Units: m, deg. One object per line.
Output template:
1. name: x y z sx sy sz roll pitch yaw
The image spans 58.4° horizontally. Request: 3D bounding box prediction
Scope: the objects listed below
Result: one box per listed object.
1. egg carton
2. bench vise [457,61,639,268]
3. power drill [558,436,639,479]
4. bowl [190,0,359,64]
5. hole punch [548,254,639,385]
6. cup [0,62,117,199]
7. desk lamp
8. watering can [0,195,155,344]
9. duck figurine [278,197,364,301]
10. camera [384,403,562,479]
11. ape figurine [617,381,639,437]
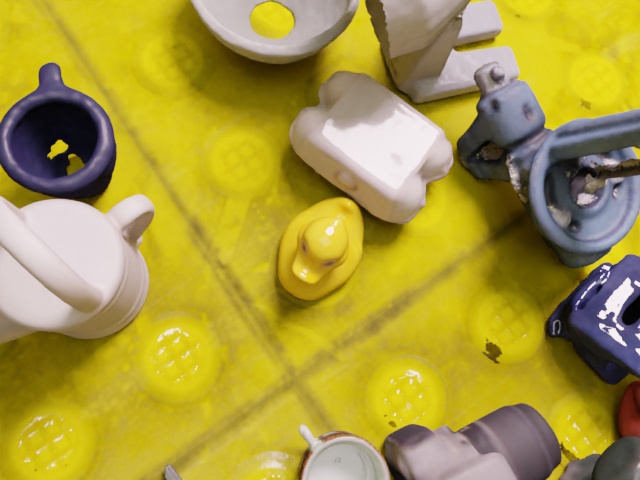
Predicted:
1. egg carton: 0.049 -0.090 0.554 0.150 0.069 0.107 36 76 1
2. bench vise: 0.210 -0.072 0.494 0.207 0.219 0.121 35 76 1
3. power drill: 0.291 0.238 0.444 0.229 0.208 0.076 38 76 2
4. bowl: -0.047 -0.242 0.572 0.167 0.074 0.167 2 78 -7
5. hole punch: 0.292 0.074 0.540 0.109 0.091 0.101 -42 86 -14
6. cup: -0.221 -0.085 0.504 0.092 0.095 0.118 -10 79 -9
7. desk lamp: 0.116 -0.219 0.517 0.203 0.213 0.118 -14 80 -10
8. watering can: -0.200 0.027 0.432 0.101 0.194 0.173 25 76 -1
9. duck figurine: 0.005 0.002 0.520 0.077 0.086 0.105 33 76 1
10. camera: 0.144 0.211 0.485 0.137 0.100 0.143 -24 82 -12
11. ape figurine: 0.324 0.164 0.524 0.076 0.092 0.078 -37 84 -13
